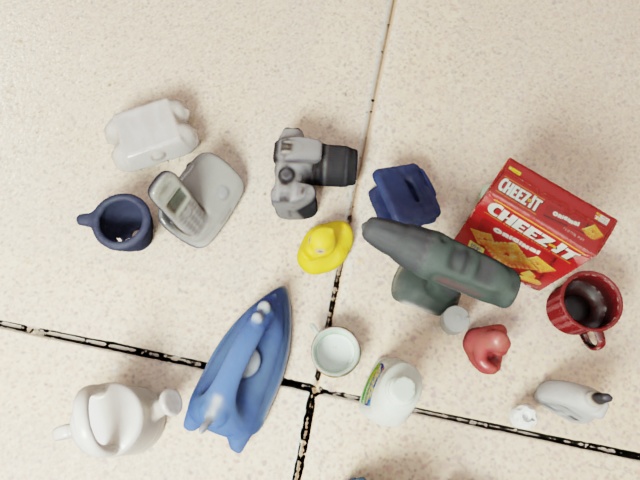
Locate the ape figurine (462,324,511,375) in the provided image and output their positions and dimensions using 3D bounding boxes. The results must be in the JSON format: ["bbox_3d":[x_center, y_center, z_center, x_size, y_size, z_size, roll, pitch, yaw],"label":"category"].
[{"bbox_3d":[0.259,0.159,0.863,0.076,0.092,0.078,39,77,11],"label":"ape figurine"}]

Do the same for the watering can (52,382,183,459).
[{"bbox_3d":[-0.279,0.242,0.785,0.173,0.194,0.101,-36,76,-10],"label":"watering can"}]

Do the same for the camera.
[{"bbox_3d":[-0.008,-0.113,0.943,0.136,0.101,0.143,4,73,2],"label":"camera"}]

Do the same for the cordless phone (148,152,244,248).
[{"bbox_3d":[-0.195,-0.079,0.889,0.094,0.185,0.148,27,75,8],"label":"cordless phone"}]

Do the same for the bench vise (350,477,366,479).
[{"bbox_3d":[0.100,0.402,0.721,0.207,0.220,0.121,40,77,12],"label":"bench vise"}]

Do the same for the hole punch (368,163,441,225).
[{"bbox_3d":[0.140,-0.072,0.935,0.101,0.091,0.108,-22,74,-6],"label":"hole punch"}]

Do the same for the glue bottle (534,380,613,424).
[{"bbox_3d":[0.364,0.225,0.800,0.078,0.173,0.037,31,75,10],"label":"glue bottle"}]

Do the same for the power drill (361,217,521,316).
[{"bbox_3d":[0.163,0.046,0.837,0.229,0.208,0.076,19,74,6],"label":"power drill"}]

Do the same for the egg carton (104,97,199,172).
[{"bbox_3d":[-0.287,-0.178,0.980,0.150,0.069,0.107,-21,74,-6],"label":"egg carton"}]

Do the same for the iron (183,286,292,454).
[{"bbox_3d":[-0.109,0.170,0.835,0.118,0.141,0.258,21,74,7],"label":"iron"}]

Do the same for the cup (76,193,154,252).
[{"bbox_3d":[-0.318,-0.018,0.918,0.117,0.095,0.092,2,73,1],"label":"cup"}]

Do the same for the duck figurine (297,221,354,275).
[{"bbox_3d":[0.008,0.003,0.915,0.105,0.086,0.077,-39,76,-11],"label":"duck figurine"}]
